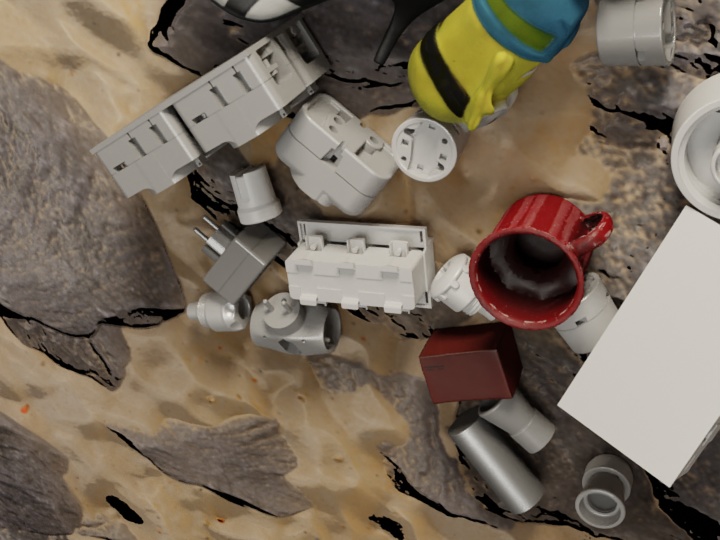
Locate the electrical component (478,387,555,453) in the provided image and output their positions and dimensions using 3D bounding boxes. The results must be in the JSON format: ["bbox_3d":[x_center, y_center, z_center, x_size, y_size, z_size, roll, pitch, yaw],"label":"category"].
[{"bbox_3d":[0.147,0.137,0.988,0.065,0.044,0.044,42,126,-9],"label":"electrical component"}]

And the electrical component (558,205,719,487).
[{"bbox_3d":[0.254,0.058,0.836,0.105,0.060,0.186,37,106,25],"label":"electrical component"}]

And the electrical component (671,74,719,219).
[{"bbox_3d":[0.281,-0.087,0.788,0.108,0.060,0.108,11,121,18],"label":"electrical component"}]

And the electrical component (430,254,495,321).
[{"bbox_3d":[0.096,0.019,0.941,0.062,0.048,0.048,37,126,-9],"label":"electrical component"}]

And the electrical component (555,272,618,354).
[{"bbox_3d":[0.188,0.037,0.904,0.055,0.055,0.047,-26,109,33],"label":"electrical component"}]

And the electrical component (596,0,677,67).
[{"bbox_3d":[0.200,-0.174,0.778,0.047,0.055,0.055,2,118,27],"label":"electrical component"}]

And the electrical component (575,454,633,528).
[{"bbox_3d":[0.224,0.201,0.981,0.045,0.055,0.045,11,122,18],"label":"electrical component"}]

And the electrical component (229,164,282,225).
[{"bbox_3d":[-0.096,-0.069,0.977,0.040,0.040,0.046,-7,109,27],"label":"electrical component"}]

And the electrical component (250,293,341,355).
[{"bbox_3d":[-0.067,0.046,1.014,0.077,0.043,0.079,4,154,22],"label":"electrical component"}]

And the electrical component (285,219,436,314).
[{"bbox_3d":[0.000,0.000,0.959,0.121,0.063,0.078,4,119,21],"label":"electrical component"}]

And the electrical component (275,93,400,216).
[{"bbox_3d":[-0.021,-0.095,0.919,0.095,0.053,0.059,40,126,-2],"label":"electrical component"}]

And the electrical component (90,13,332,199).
[{"bbox_3d":[-0.123,-0.133,0.910,0.186,0.105,0.060,-24,106,32],"label":"electrical component"}]

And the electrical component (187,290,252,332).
[{"bbox_3d":[-0.140,0.039,1.055,0.062,0.043,0.043,-3,116,26],"label":"electrical component"}]

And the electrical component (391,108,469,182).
[{"bbox_3d":[0.059,-0.106,0.881,0.055,0.047,0.055,11,122,18],"label":"electrical component"}]

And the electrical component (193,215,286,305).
[{"bbox_3d":[-0.123,-0.020,1.011,0.077,0.047,0.065,41,126,-2],"label":"electrical component"}]
